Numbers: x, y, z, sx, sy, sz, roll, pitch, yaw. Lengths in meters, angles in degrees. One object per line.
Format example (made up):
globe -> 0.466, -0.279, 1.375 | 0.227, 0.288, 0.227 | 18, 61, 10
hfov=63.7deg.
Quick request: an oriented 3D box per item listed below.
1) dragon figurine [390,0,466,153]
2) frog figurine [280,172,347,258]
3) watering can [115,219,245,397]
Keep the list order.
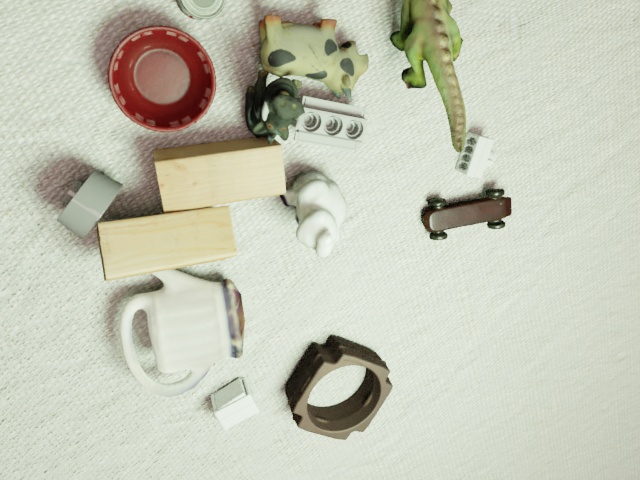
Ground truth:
dragon figurine -> 0.181, -0.363, 0.801 | 0.122, 0.418, 0.238 | -14, 155, 3
frog figurine -> 0.003, -0.047, 0.932 | 0.123, 0.162, 0.135 | -19, 116, -13
watering can -> -0.254, 0.120, 0.942 | 0.225, 0.105, 0.344 | -9, 103, -17
